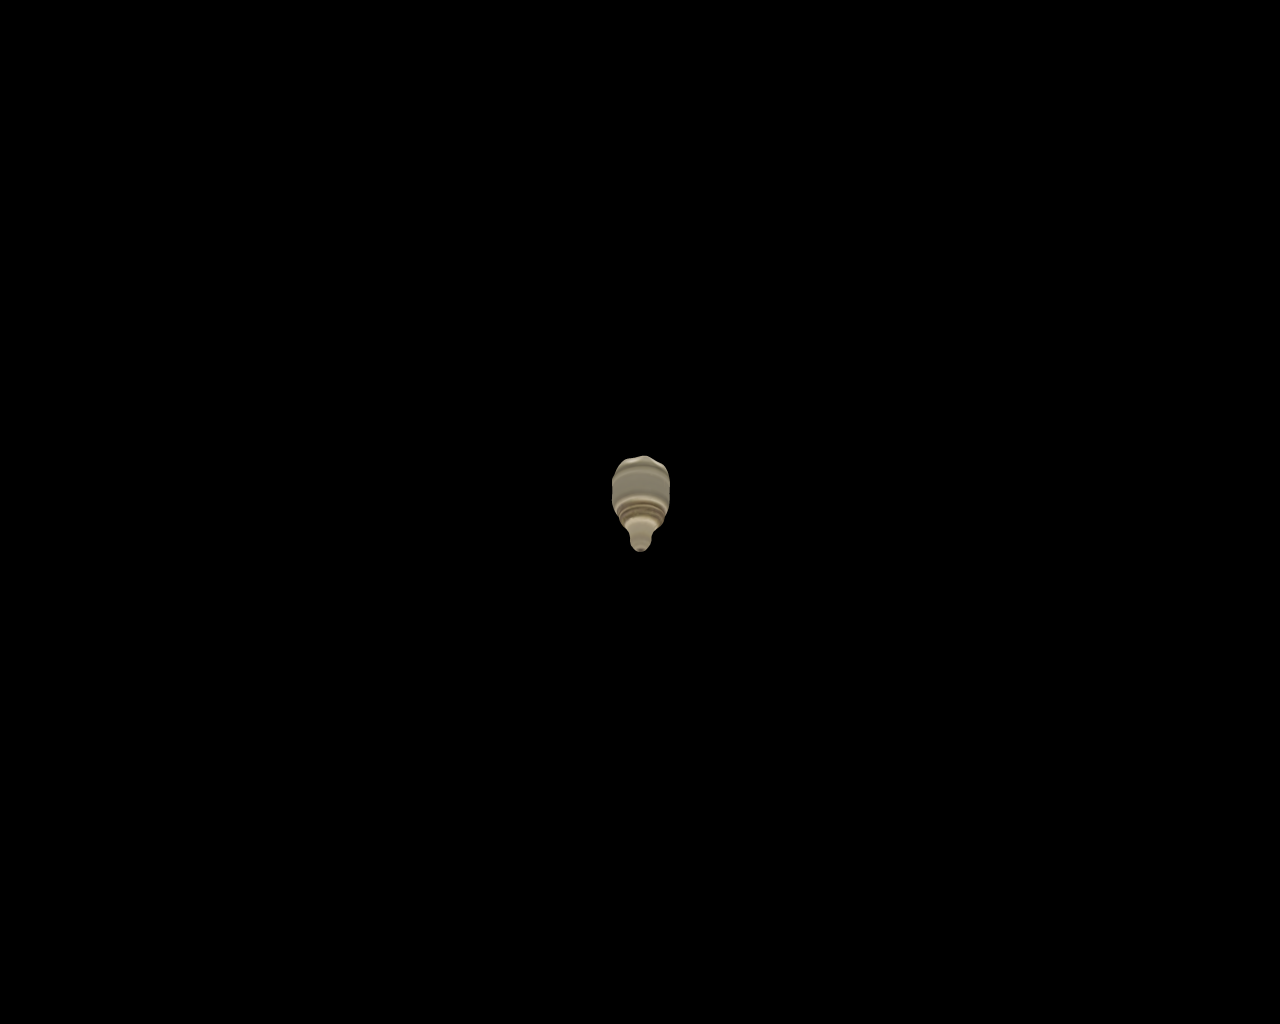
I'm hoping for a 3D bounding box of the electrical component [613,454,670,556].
[{"bbox_3d":[0.001,-0.003,0.650,0.035,0.061,0.035,0,-33,0],"label":"electrical component"}]
